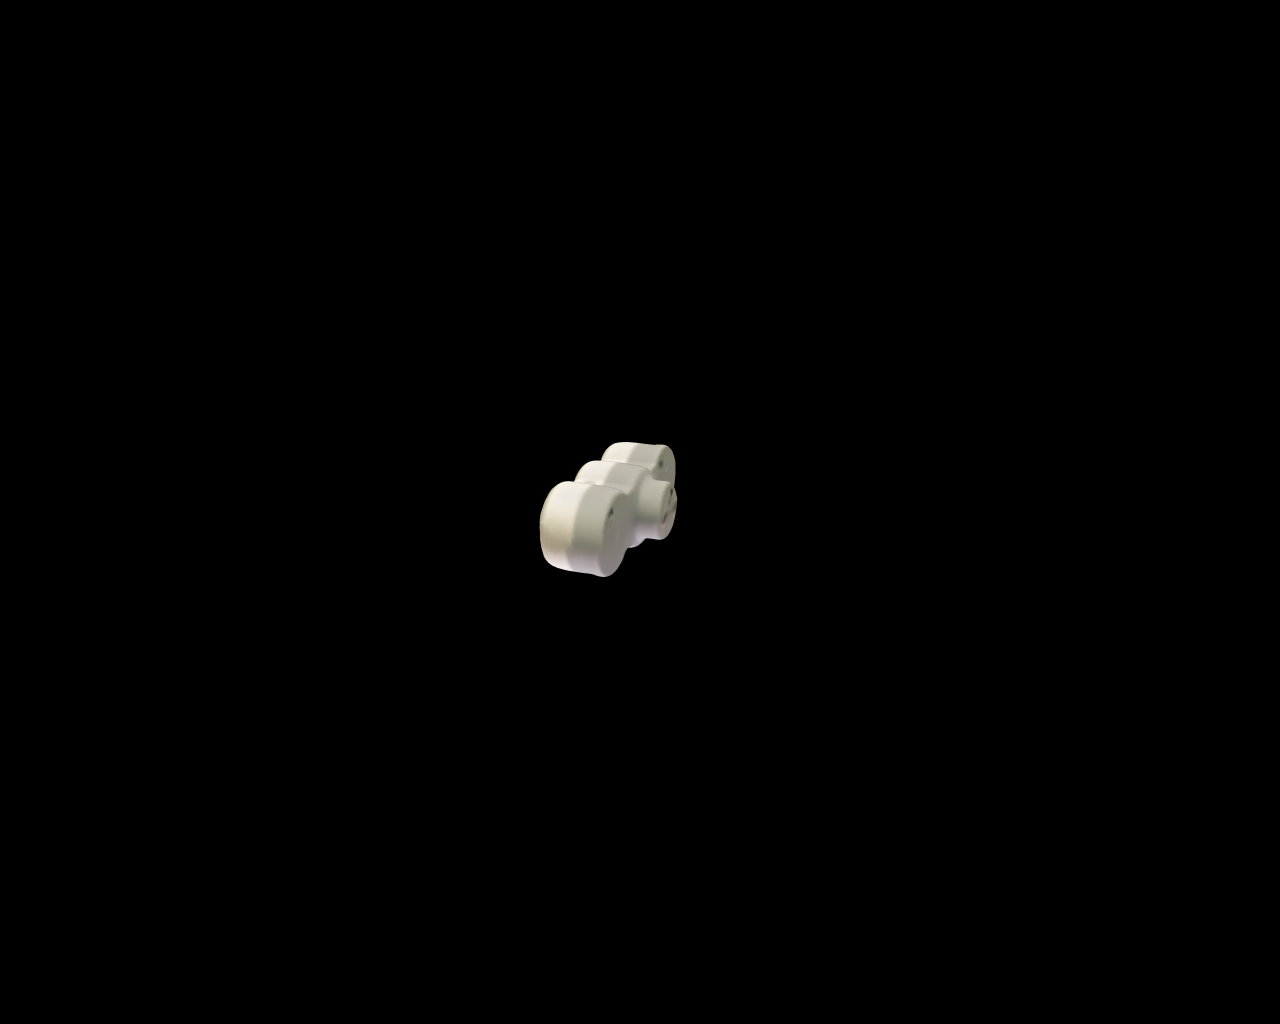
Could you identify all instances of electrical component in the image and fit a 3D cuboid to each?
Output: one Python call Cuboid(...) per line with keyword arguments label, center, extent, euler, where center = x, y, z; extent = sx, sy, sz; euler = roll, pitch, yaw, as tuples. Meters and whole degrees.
Cuboid(label="electrical component", center=(0.001, -0.003, 0.650), extent=(0.074, 0.052, 0.138), euler=(7, 22, 18))
